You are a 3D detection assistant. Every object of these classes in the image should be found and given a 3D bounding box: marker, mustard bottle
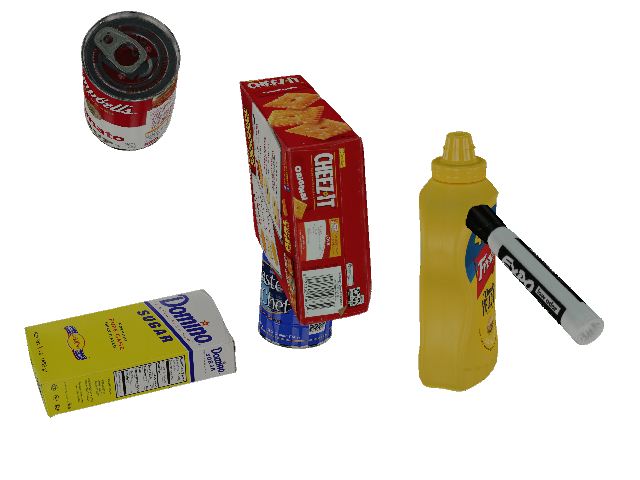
[{"bbox_3d":[0.120,0.016,0.619,0.020,0.020,0.121,0,34,-30],"label":"marker"},{"bbox_3d":[0.106,0.012,0.821,0.058,0.192,0.096,6,20,25],"label":"mustard bottle"}]

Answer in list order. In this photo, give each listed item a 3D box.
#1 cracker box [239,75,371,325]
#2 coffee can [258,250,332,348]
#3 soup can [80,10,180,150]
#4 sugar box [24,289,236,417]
[{"bbox_3d":[-0.016,-0.045,0.974,0.072,0.164,0.214,-9,24,-11],"label":"cracker box"},{"bbox_3d":[-0.030,0.059,1.430,0.103,0.140,0.103,4,24,-2],"label":"coffee can"},{"bbox_3d":[-0.140,-0.114,0.782,0.068,0.068,0.102,0,-16,-11],"label":"soup can"},{"bbox_3d":[-0.175,0.100,0.983,0.176,0.048,0.093,-14,35,-17],"label":"sugar box"}]
